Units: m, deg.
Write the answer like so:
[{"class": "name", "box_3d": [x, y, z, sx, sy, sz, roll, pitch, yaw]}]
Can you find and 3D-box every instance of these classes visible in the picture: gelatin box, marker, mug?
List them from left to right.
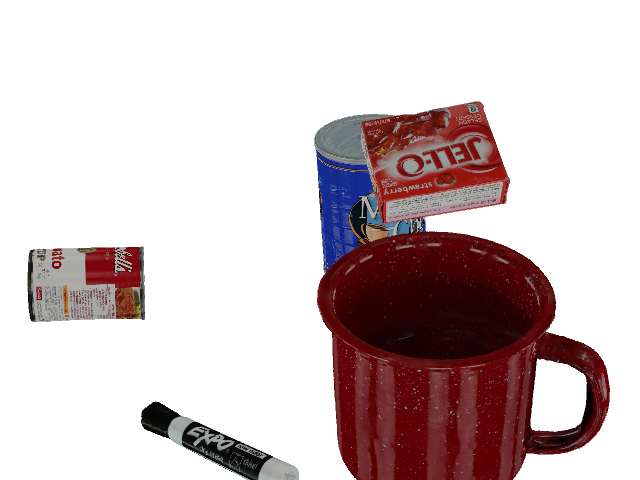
[{"class": "marker", "box_3d": [-0.064, 0.122, 0.636, 0.121, 0.020, 0.020, 16, 10, 38]}, {"class": "gelatin box", "box_3d": [0.078, -0.055, 0.734, 0.089, 0.073, 0.030, -10, -36, -3]}, {"class": "mug", "box_3d": [0.058, 0.056, 0.435, 0.117, 0.081, 0.093, 8, 33, 17]}]

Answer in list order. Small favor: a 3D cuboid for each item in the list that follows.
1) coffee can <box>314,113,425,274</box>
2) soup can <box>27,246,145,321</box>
[{"class": "coffee can", "box_3d": [0.049, -0.036, 1.016, 0.103, 0.140, 0.103, -3, 29, 2]}, {"class": "soup can", "box_3d": [-0.213, 0.040, 0.977, 0.102, 0.068, 0.068, -1, 0, -10]}]
